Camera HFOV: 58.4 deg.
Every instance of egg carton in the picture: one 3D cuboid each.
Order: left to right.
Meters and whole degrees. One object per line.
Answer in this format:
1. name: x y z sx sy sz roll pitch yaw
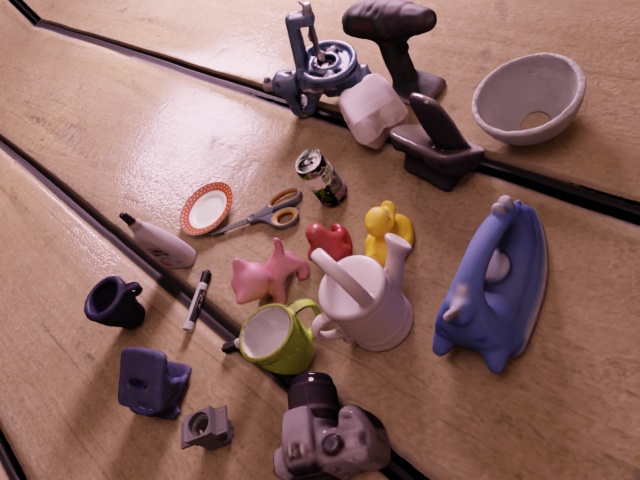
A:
1. egg carton: 0.096 -0.239 1.057 0.107 0.070 0.150 -32 48 8

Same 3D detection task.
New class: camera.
1. camera: 0.004 0.240 0.755 0.143 0.101 0.136 -21 50 18

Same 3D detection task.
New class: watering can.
1. watering can: 0.053 0.065 0.784 0.100 0.195 0.173 17 69 38

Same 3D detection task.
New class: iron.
1. iron: 0.222 0.030 0.741 0.118 0.142 0.258 11 65 36

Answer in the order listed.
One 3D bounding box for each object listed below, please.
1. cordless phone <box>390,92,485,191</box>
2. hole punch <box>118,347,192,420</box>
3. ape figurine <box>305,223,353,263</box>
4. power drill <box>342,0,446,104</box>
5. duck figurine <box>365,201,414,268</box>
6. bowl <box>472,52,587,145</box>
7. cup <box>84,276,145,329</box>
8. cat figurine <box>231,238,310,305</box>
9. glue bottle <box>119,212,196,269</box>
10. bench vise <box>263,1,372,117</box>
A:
1. cordless phone: 0.164 -0.176 0.891 0.147 0.186 0.094 31 78 42
2. hole punch: -0.281 0.235 0.939 0.108 0.091 0.101 -1 59 31
3. ape figurine: 0.008 0.003 0.925 0.078 0.092 0.076 -35 47 6
4. power drill: 0.142 -0.334 1.000 0.076 0.209 0.228 -49 48 -7
5. duck figurine: 0.096 -0.011 0.885 0.077 0.086 0.105 12 66 37
6. bowl: 0.326 -0.204 0.888 0.167 0.075 0.167 -16 52 22
7. cup: -0.362 0.121 1.067 0.117 0.095 0.091 -25 49 14
8. cat figurine: -0.092 0.055 0.933 0.067 0.118 0.128 26 75 41
9. glue bottle: -0.311 -0.002 1.068 0.078 0.174 0.037 -8 55 27
10. bench vise: -0.028 -0.337 1.098 0.207 0.220 0.121 -27 49 13
